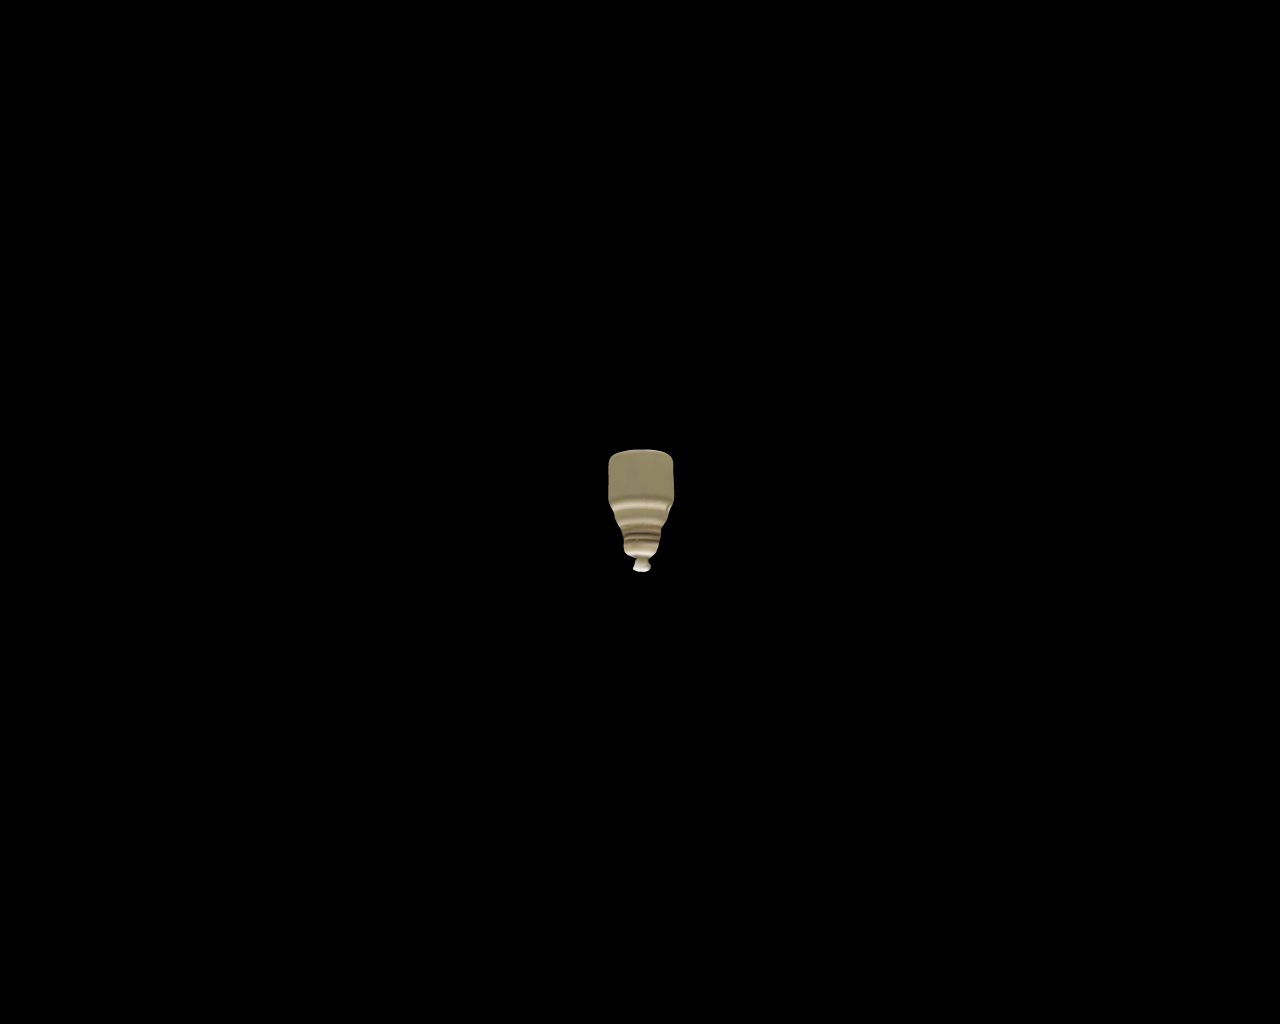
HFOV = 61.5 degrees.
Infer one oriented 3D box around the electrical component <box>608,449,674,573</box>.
[{"bbox_3d":[0.001,-0.003,0.650,0.040,0.078,0.040,0,-11,0],"label":"electrical component"}]
